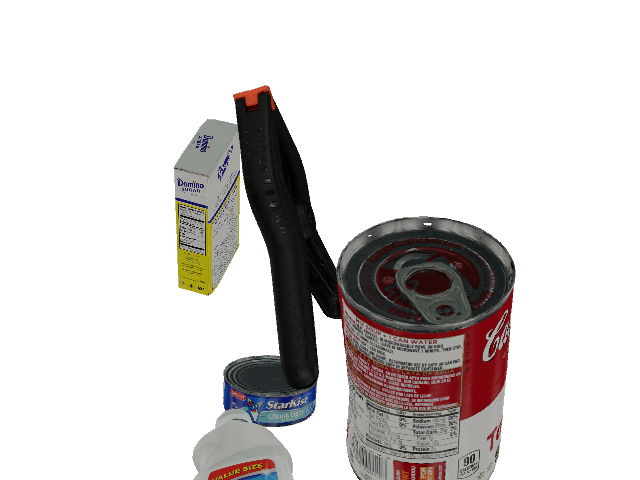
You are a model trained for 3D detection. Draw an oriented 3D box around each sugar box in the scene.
[{"bbox_3d":[-0.121,-0.034,1.148,0.048,0.176,0.093,13,43,12],"label":"sugar box"}]

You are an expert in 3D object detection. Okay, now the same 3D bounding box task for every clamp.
[{"bbox_3d":[-0.020,-0.010,0.793,0.036,0.210,0.164,-13,5,13],"label":"clamp"}]

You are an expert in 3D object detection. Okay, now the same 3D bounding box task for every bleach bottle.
[{"bbox_3d":[-0.063,0.210,0.763,0.102,0.068,0.251,-6,30,-5],"label":"bleach bottle"}]

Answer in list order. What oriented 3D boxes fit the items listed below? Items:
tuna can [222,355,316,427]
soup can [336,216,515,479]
[{"bbox_3d":[-0.046,0.136,0.967,0.086,0.034,0.086,3,17,-1],"label":"tuna can"},{"bbox_3d":[0.042,0.051,0.435,0.068,0.102,0.068,-2,36,1],"label":"soup can"}]
